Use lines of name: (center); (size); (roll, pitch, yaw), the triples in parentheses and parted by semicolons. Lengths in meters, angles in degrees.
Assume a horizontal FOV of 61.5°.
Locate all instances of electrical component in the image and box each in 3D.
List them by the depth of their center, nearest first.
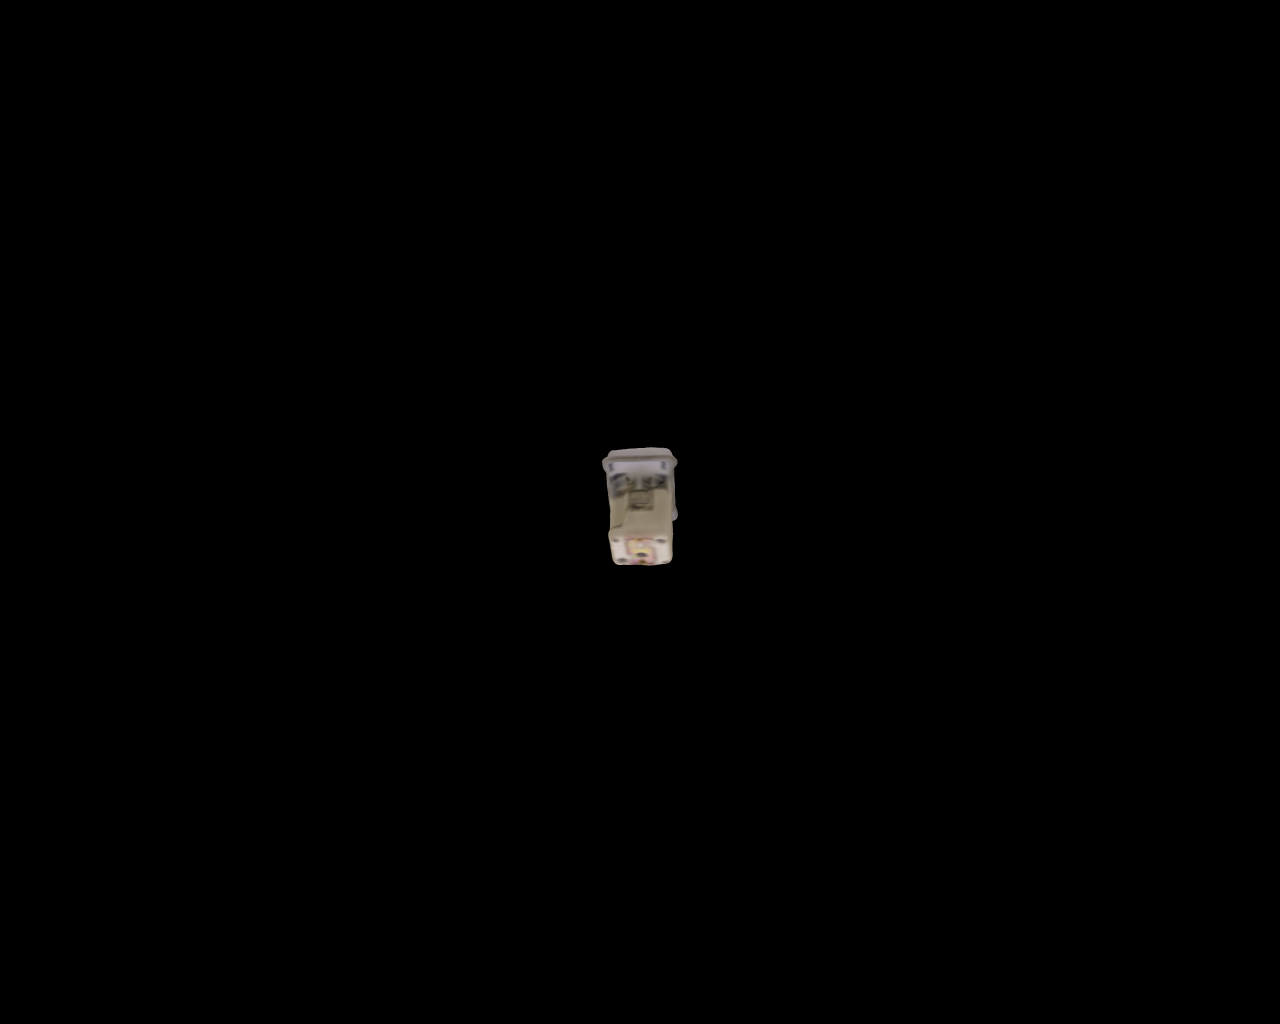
electrical component: (0.001, -0.003, 0.650); (0.042, 0.064, 0.081); (-2, -27, 3)
